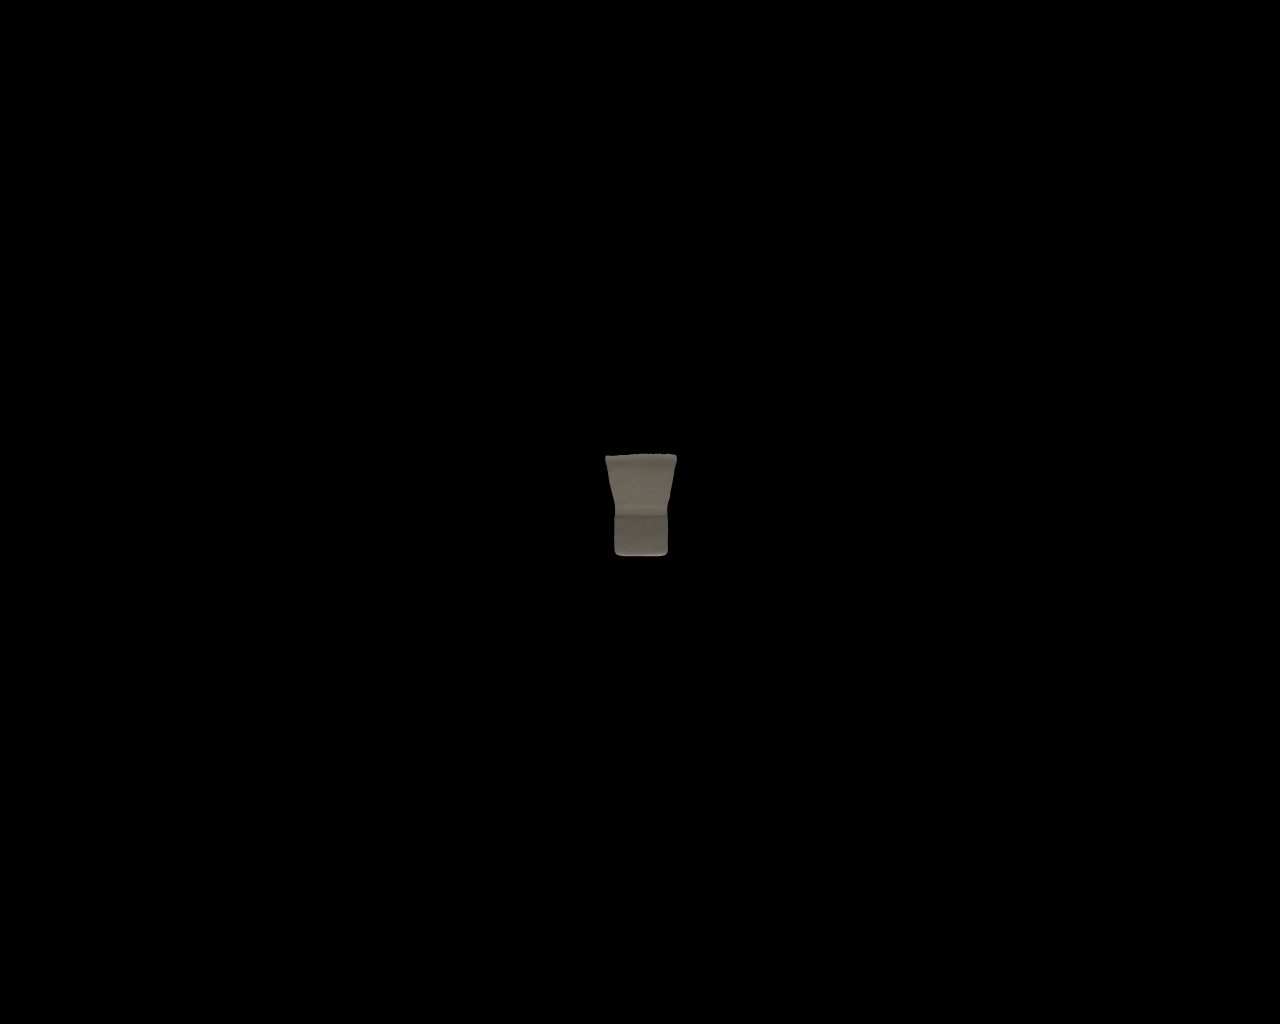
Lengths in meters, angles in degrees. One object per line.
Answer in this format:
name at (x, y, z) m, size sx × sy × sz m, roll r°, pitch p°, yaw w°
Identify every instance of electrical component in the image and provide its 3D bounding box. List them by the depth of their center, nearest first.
electrical component at (0.001, -0.003, 0.650) m, size 0.044 × 0.065 × 0.044 m, roll 0°, pitch 0°, yaw 0°
